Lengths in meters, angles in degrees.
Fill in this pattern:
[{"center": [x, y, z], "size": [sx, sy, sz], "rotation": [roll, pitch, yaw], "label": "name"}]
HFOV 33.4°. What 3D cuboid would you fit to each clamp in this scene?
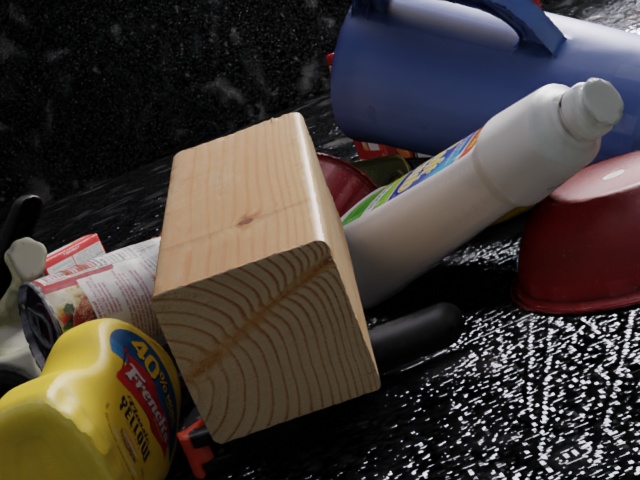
[{"center": [-0.013, 0.074, 0.614], "size": [0.171, 0.039, 0.120], "rotation": [-26, 13, -24], "label": "clamp"}, {"center": [-0.286, 0.083, 0.936], "size": [0.210, 0.164, 0.036], "rotation": [-39, -25, 26], "label": "clamp"}]

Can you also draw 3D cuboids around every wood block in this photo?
[{"center": [-0.033, 0.009, 0.604], "size": [0.091, 0.090, 0.206], "rotation": [-19, 23, 4], "label": "wood block"}]

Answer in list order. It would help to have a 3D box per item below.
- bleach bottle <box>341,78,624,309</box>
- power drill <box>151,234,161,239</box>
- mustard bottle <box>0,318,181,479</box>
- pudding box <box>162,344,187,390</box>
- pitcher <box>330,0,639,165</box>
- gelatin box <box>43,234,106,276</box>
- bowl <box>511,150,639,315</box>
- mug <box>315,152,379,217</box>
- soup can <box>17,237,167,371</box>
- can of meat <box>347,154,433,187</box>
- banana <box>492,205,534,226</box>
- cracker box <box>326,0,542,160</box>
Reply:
[{"center": [0.095, -0.034, 0.665], "size": [0.102, 0.068, 0.251], "rotation": [-40, 2, -35], "label": "bleach bottle"}, {"center": [-0.099, 0.019, 0.888], "size": [0.185, 0.057, 0.187], "rotation": [-48, -4, 20], "label": "power drill"}, {"center": [-0.112, 0.094, 0.560], "size": [0.058, 0.096, 0.191], "rotation": [-21, 11, 7], "label": "mustard bottle"}, {"center": [-0.071, 0.067, 0.749], "size": [0.114, 0.039, 0.089], "rotation": [-16, 13, 27], "label": "pudding box"}, {"center": [0.135, -0.116, 0.773], "size": [0.243, 0.145, 0.149], "rotation": [18, 17, 30], "label": "pitcher"}, {"center": [-0.219, 0.049, 0.974], "size": [0.030, 0.089, 0.073], "rotation": [-15, 12, 39], "label": "gelatin box"}, {"center": [0.183, -0.014, 0.633], "size": [0.162, 0.055, 0.162], "rotation": [-20, 11, 4], "label": "bowl"}, {"center": [-0.005, 0.001, 0.818], "size": [0.081, 0.093, 0.117], "rotation": [-55, -13, -30], "label": "mug"}, {"center": [-0.129, 0.043, 0.672], "size": [0.102, 0.068, 0.069], "rotation": [-21, 10, -31], "label": "soup can"}, {"center": [0.074, -0.039, 0.870], "size": [0.083, 0.057, 0.102], "rotation": [-4, 0, -34], "label": "can of meat"}, {"center": [0.199, -0.053, 0.822], "size": [0.198, 0.037, 0.069], "rotation": [-18, 12, 17], "label": "banana"}, {"center": [0.129, -0.141, 1.035], "size": [0.213, 0.164, 0.072], "rotation": [-26, 15, -21], "label": "cracker box"}]
